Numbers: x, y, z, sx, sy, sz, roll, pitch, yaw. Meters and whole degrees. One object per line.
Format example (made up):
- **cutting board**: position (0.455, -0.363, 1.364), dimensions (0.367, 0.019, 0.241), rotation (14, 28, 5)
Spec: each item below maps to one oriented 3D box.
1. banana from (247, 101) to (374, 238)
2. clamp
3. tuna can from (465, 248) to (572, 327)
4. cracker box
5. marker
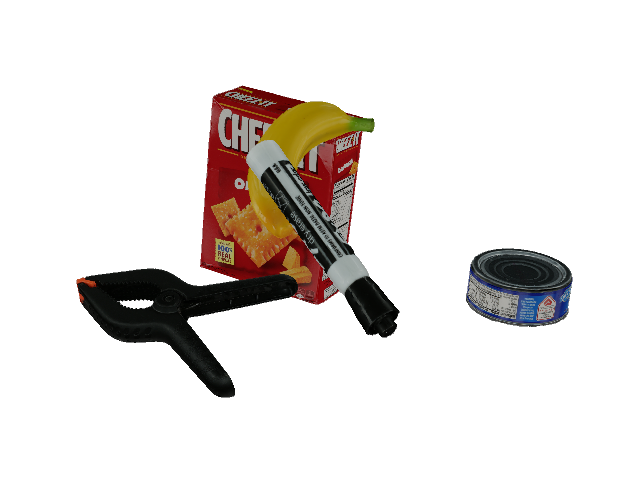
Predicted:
- **banana**: position (-0.019, -0.068, 0.852), dimensions (0.070, 0.037, 0.197), rotation (15, 37, 17)
- **clamp**: position (-0.141, 0.075, 1.015), dimensions (0.210, 0.036, 0.164), rotation (8, 37, 11)
- **tuna can**: position (0.166, 0.038, 0.891), dimensions (0.086, 0.034, 0.086), rotation (3, 23, -1)
- **cracker box**: position (-0.049, -0.051, 1.215), dimensions (0.164, 0.214, 0.072), rotation (18, 26, 24)
- **marker**: position (0.001, -0.001, 0.525), dimensions (0.020, 0.121, 0.020), rotation (-28, -27, -16)
